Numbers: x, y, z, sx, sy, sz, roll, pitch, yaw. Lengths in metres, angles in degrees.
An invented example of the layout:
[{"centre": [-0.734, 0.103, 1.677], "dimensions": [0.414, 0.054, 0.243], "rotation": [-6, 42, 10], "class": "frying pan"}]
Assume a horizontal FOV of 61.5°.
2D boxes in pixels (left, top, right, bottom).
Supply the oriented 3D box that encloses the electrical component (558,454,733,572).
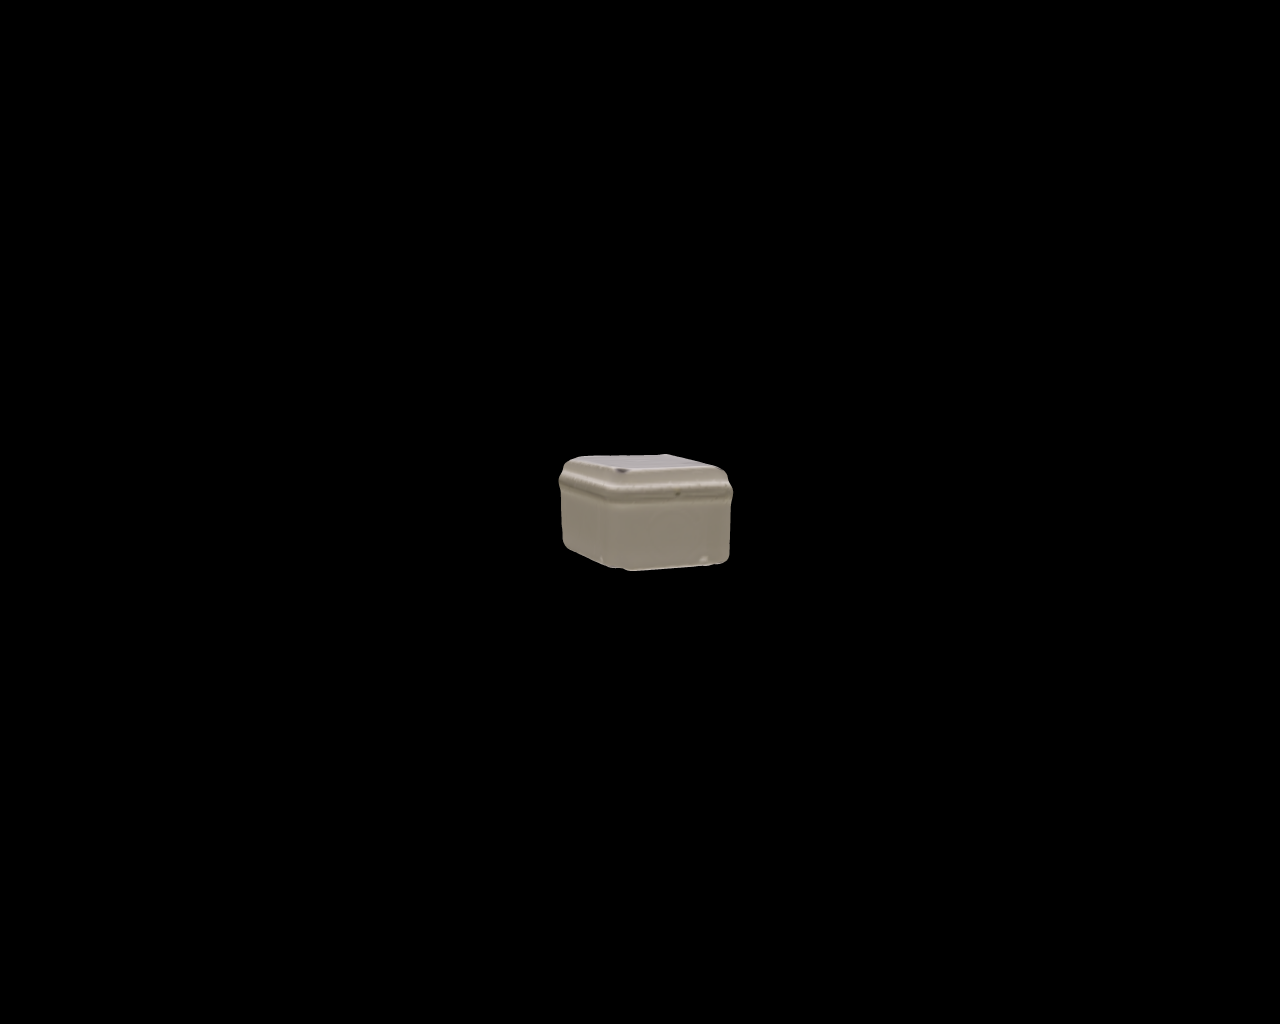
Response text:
[{"centre": [0.001, -0.003, 0.650], "dimensions": [0.078, 0.057, 0.113], "rotation": [-3, 8, -19], "class": "electrical component"}]
